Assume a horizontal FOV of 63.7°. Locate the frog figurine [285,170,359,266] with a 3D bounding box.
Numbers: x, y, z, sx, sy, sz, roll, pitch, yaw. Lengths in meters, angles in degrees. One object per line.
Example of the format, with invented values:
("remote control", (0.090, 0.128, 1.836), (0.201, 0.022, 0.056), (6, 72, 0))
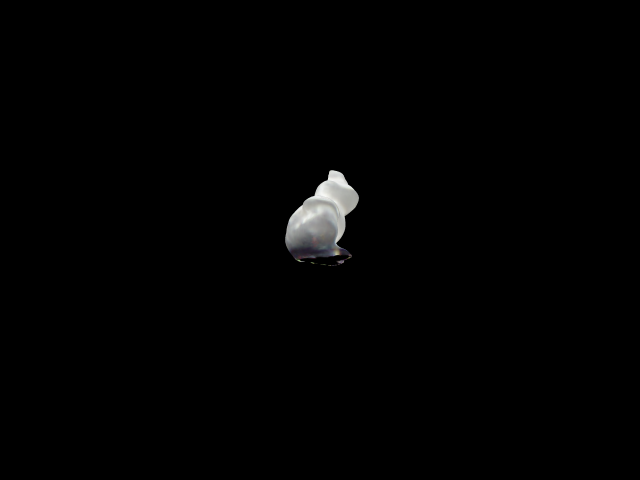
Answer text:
("frog figurine", (0.003, -0.043, 0.850), (0.122, 0.161, 0.136), (-2, -14, 10))
